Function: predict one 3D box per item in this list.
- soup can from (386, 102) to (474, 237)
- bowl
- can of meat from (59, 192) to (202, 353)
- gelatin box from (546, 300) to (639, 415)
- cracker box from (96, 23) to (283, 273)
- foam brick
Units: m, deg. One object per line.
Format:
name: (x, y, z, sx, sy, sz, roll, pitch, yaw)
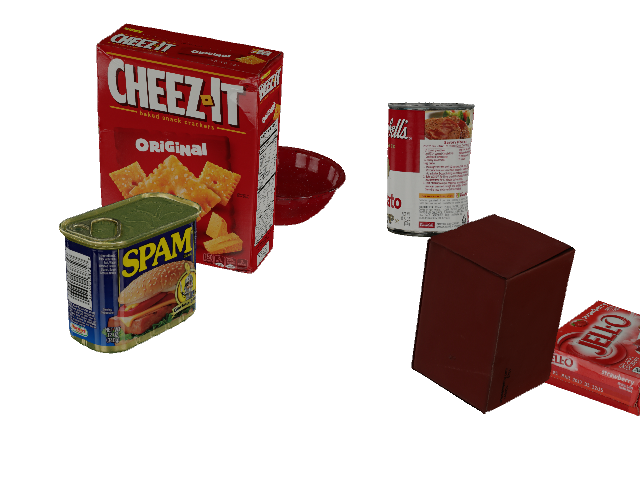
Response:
soup can: (0.087, -0.058, 0.849, 0.068, 0.102, 0.068, 0, 9, 0)
bowl: (-0.052, -0.062, 1.297, 0.162, 0.055, 0.162, 5, 26, -2)
can of meat: (-0.131, 0.021, 0.749, 0.058, 0.084, 0.101, 18, 26, 32)
gelatin box: (0.193, 0.074, 0.694, 0.073, 0.030, 0.089, 19, 27, 36)
cracker box: (-0.127, -0.084, 1.025, 0.164, 0.214, 0.072, 12, 32, 13)
foam brick: (0.083, 0.035, 0.526, 0.052, 0.078, 0.051, -18, 35, -37)
